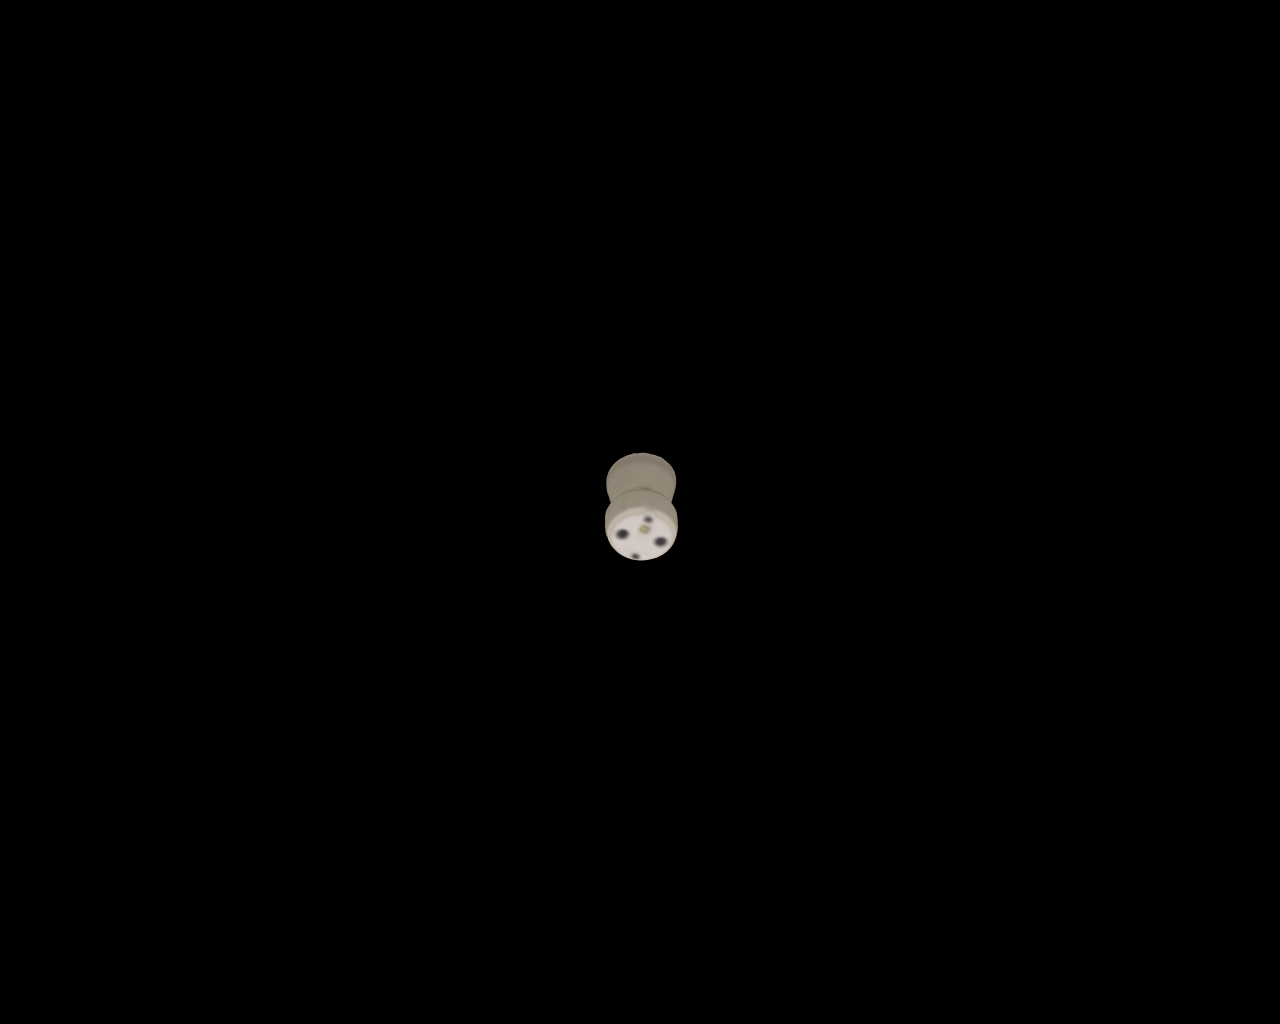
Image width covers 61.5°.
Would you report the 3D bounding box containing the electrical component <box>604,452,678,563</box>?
[{"bbox_3d":[0.001,-0.003,0.650,0.045,0.044,0.055,0,41,0],"label":"electrical component"}]
